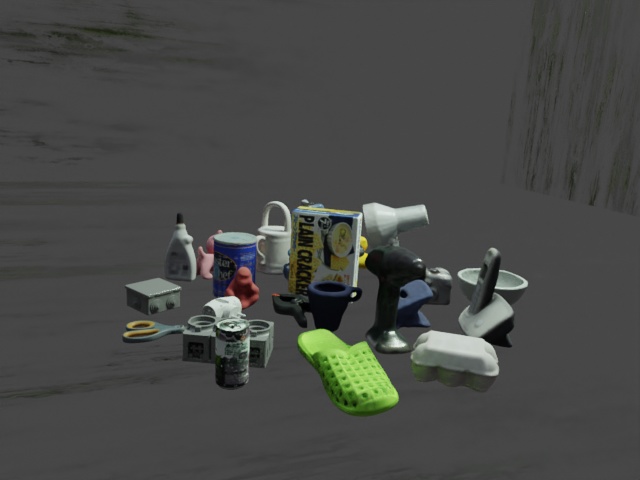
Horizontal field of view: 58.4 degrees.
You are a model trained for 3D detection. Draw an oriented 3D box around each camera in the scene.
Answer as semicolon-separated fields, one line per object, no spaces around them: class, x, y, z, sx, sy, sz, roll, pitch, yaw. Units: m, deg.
camera;0.247;0.094;1.429;0.143;0.101;0.137;3;14;-2

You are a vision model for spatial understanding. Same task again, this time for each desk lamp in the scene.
desk lamp;0.209;0.006;1.543;0.203;0.213;0.118;5;14;5

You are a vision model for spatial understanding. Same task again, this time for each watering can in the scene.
watering can;-0.119;-0.011;1.573;0.100;0.194;0.173;7;14;14

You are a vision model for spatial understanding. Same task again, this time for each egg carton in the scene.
egg carton;0.235;0.212;1.006;0.150;0.069;0.107;7;14;13

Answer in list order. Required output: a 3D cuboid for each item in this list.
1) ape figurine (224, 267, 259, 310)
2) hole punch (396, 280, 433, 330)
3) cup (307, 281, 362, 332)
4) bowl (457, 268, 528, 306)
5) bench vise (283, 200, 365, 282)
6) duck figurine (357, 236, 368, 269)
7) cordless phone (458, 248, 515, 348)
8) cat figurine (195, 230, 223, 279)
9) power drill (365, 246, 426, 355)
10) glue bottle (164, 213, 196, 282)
ape figurine;-0.175;0.106;1.287;0.078;0.092;0.076;1;14;-10
hole punch;0.188;0.138;1.252;0.101;0.091;0.108;1;14;-9
cup;0.029;0.141;1.192;0.118;0.095;0.091;-1;14;-18
bowl;0.416;0.126;1.399;0.167;0.075;0.167;3;14;-1
bench vise;0.008;0.003;1.493;0.208;0.220;0.121;-5;16;-31
duck figurine;0.119;0.033;1.680;0.078;0.086;0.104;-7;17;-37
cordless phone;0.350;0.117;1.181;0.094;0.185;0.147;3;14;-4
cat figurine;-0.283;0.032;1.514;0.067;0.118;0.128;10;15;26
power drill;0.142;0.109;1.112;0.076;0.208;0.229;0;14;-15
glue bottle;-0.351;0.016;1.441;0.078;0.173;0.037;5;14;7
